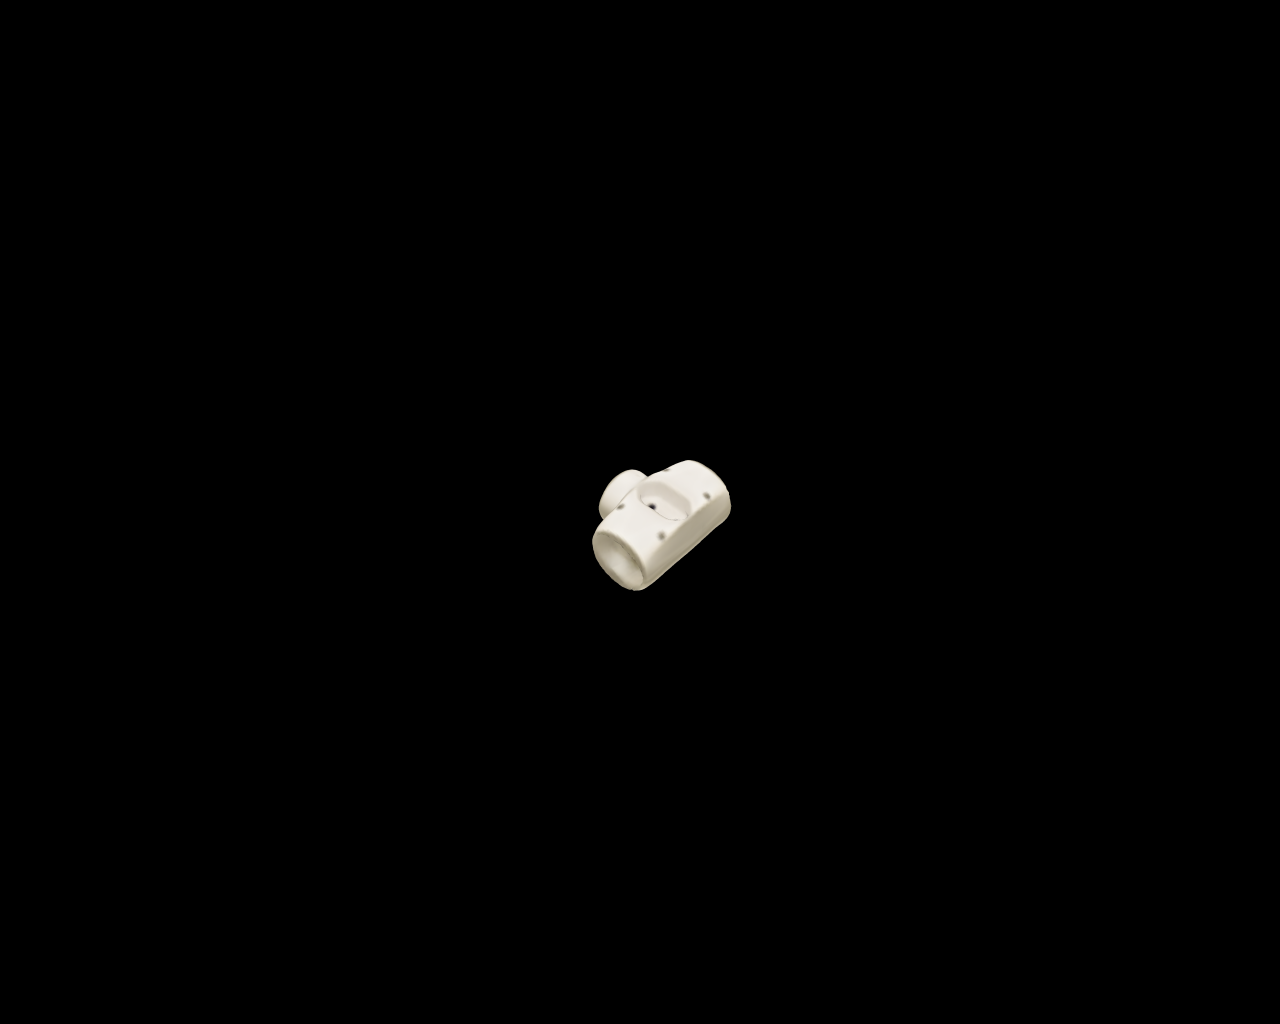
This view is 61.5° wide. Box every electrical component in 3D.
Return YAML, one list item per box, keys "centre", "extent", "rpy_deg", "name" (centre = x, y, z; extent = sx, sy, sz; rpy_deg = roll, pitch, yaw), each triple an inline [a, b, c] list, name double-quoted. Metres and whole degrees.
- centre: [0.001, -0.003, 0.650]
  extent: [0.079, 0.043, 0.077]
  rpy_deg: [36, 58, 27]
  name: "electrical component"
